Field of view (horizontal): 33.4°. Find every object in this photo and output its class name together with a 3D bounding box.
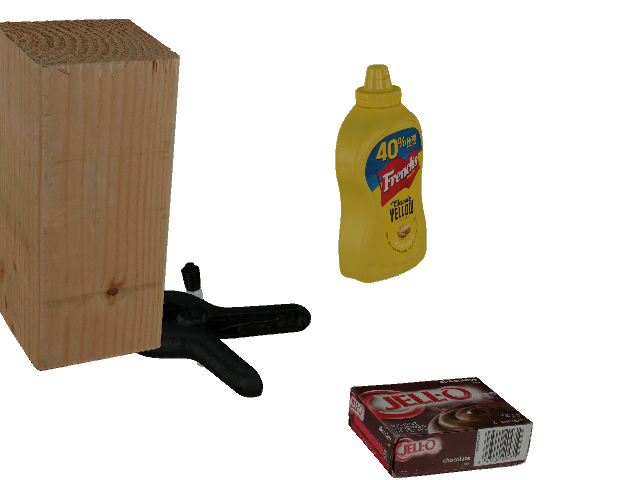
[{"bbox_3d":[0.088,0.138,0.803,0.113,0.039,0.090,0,16,-20],"label":"pudding box"},{"bbox_3d":[0.055,-0.064,0.972,0.096,0.192,0.058,-22,27,-40],"label":"mustard bottle"},{"bbox_3d":[-0.155,-0.031,0.695,0.090,0.206,0.090,-9,30,-31],"label":"wood block"},{"bbox_3d":[-0.129,0.078,1.121,0.020,0.121,0.020,-5,27,2],"label":"marker"},{"bbox_3d":[-0.095,0.072,0.897,0.172,0.039,0.120,18,27,23],"label":"clamp"}]
